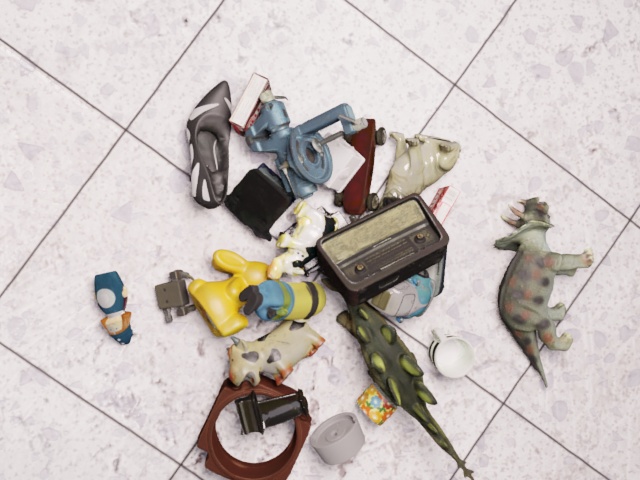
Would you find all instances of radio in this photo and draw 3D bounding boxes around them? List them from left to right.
[{"bbox_3d":[0.119,0.018,1.013,0.230,0.073,0.131,-27,62,-11],"label":"radio"}]

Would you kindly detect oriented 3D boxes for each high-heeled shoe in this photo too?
[{"bbox_3d":[-0.202,-0.187,1.054,0.086,0.145,0.248,9,103,-39],"label":"high-heeled shoe"}]

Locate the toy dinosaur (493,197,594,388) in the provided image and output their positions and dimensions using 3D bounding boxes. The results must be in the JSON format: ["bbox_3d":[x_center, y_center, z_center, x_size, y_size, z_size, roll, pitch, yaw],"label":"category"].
[{"bbox_3d":[0.443,0.108,1.134,0.192,0.131,0.404,11,94,7],"label":"toy dinosaur"}]

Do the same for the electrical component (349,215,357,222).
[{"bbox_3d":[0.088,-0.014,1.123,0.021,0.063,0.094,-23,103,19],"label":"electrical component"}]

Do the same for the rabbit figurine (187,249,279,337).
[{"bbox_3d":[-0.170,0.097,1.093,0.173,0.122,0.162,-30,83,-18],"label":"rabbit figurine"}]

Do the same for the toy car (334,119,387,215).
[{"bbox_3d":[0.086,-0.151,1.121,0.089,0.053,0.202,7,88,28],"label":"toy car"}]

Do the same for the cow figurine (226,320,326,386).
[{"bbox_3d":[-0.099,0.220,1.071,0.195,0.085,0.127,-34,72,-33],"label":"cow figurine"}]

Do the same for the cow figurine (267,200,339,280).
[{"bbox_3d":[-0.035,0.014,1.057,0.098,0.068,0.167,28,90,-14],"label":"cow figurine"}]

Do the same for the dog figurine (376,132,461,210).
[{"bbox_3d":[0.208,-0.121,1.129,0.172,0.121,0.190,4,109,-10],"label":"dog figurine"}]

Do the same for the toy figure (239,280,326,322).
[{"bbox_3d":[-0.065,0.118,1.042,0.180,0.089,0.082,13,63,-45],"label":"toy figure"}]

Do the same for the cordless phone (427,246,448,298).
[{"bbox_3d":[0.170,0.039,1.122,0.184,0.089,0.146,5,106,11],"label":"cordless phone"}]

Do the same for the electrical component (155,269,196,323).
[{"bbox_3d":[-0.292,0.112,1.103,0.078,0.045,0.102,-17,89,24],"label":"electrical component"}]

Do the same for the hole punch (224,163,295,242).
[{"bbox_3d":[-0.119,-0.085,1.104,0.142,0.092,0.116,42,113,-7],"label":"hole punch"}]

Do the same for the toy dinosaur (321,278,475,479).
[{"bbox_3d":[0.150,0.261,1.064,0.105,0.198,0.471,-38,91,-1],"label":"toy dinosaur"}]

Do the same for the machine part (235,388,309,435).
[{"bbox_3d":[-0.091,0.326,1.038,0.139,0.039,0.084,-11,86,-3],"label":"machine part"}]

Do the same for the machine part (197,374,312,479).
[{"bbox_3d":[-0.132,0.386,1.095,0.201,0.087,0.201,25,88,-3],"label":"machine part"}]

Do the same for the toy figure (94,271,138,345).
[{"bbox_3d":[-0.417,0.140,1.086,0.064,0.058,0.154,-11,94,34],"label":"toy figure"}]

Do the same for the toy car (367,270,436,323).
[{"bbox_3d":[0.141,0.098,1.061,0.162,0.103,0.109,26,114,12],"label":"toy car"}]

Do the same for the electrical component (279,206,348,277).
[{"bbox_3d":[-0.002,-0.003,1.119,0.134,0.058,0.115,-34,95,-3],"label":"electrical component"}]

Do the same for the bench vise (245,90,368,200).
[{"bbox_3d":[-0.021,-0.200,1.015,0.241,0.129,0.223,-18,85,36],"label":"bench vise"}]
